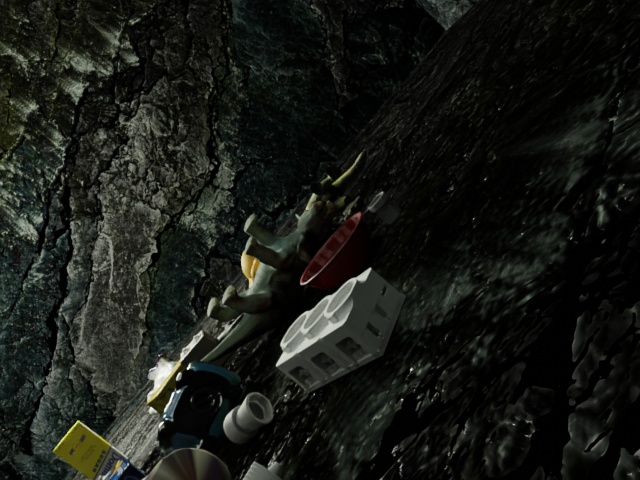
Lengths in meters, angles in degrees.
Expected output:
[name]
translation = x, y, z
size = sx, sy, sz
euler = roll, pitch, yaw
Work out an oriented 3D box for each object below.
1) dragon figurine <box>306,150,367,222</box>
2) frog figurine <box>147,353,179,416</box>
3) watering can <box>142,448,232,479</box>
[dragon figurine]
translation = 0.004, -0.070, 1.398
size = 0.419, 0.122, 0.238
euler = -50, -2, -44
[frog figurine]
translation = -0.454, 0.443, 1.540
size = 0.136, 0.121, 0.163
euler = -39, 45, 14
[watering can]
translation = -0.205, 0.351, 0.518
size = 0.221, 0.103, 0.354
euler = -44, 9, 27
